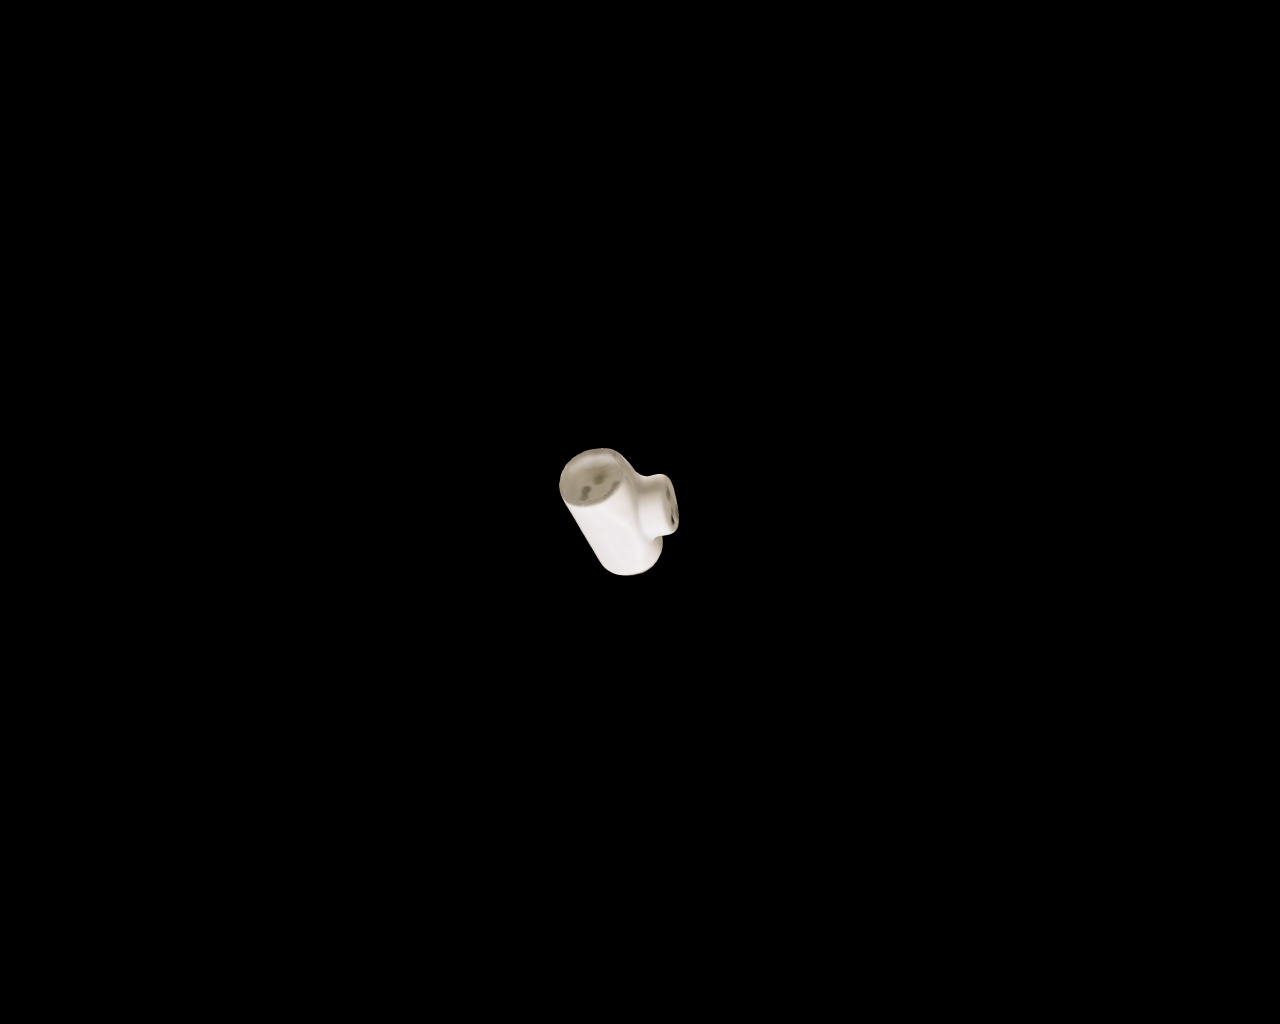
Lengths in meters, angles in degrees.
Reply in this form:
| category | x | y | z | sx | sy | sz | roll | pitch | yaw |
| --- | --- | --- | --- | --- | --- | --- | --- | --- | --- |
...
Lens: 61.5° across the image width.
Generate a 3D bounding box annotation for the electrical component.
| category | x | y | z | sx | sy | sz | roll | pitch | yaw |
| --- | --- | --- | --- | --- | --- | --- | --- | --- | --- |
| electrical component | 0.001 | -0.003 | 0.650 | 0.079 | 0.044 | 0.077 | -11 | -39 | 14 |
